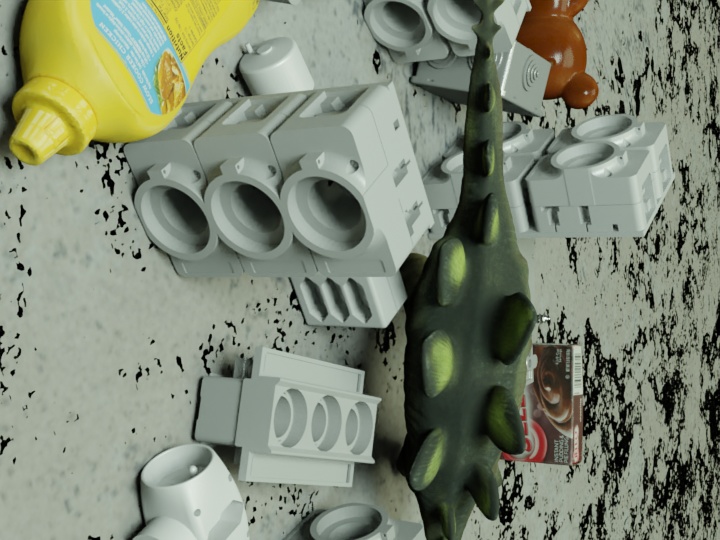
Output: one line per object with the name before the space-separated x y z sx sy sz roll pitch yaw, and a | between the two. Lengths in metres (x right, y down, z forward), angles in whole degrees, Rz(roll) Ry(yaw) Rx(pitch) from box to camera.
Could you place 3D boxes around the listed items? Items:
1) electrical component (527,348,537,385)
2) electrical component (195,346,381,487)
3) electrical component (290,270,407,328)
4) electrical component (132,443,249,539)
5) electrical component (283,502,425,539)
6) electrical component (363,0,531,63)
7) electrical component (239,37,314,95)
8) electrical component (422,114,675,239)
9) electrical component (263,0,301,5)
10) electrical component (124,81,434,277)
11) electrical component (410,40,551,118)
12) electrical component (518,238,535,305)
electrical component | 0.123 0.086 0.978 0.066 0.055 0.048 -11 100 -59
electrical component | -0.045 0.096 0.689 0.121 0.063 0.078 22 72 -57
electrical component | 0.000 0.000 0.761 0.076 0.066 0.047 -51 132 -46
electrical component | -0.103 0.153 0.612 0.079 0.043 0.077 -44 127 -50
electrical component | -0.026 0.217 0.696 0.150 0.089 0.061 -35 119 -54
electrical component | 0.043 -0.241 0.791 0.186 0.105 0.060 58 44 -42
electrical component | -0.049 -0.115 0.704 0.040 0.040 0.078 -62 139 -38
electrical component | 0.155 -0.079 0.902 0.105 0.186 0.060 -49 130 -48
electrical component | -0.061 -0.211 0.655 0.050 0.056 0.089 -56 139 -16
electrical component | -0.047 -0.045 0.599 0.061 0.150 0.089 -53 133 -46
electrical component | 0.104 -0.166 0.903 0.100 0.100 0.048 8 97 -59
electrical component | 0.123 -0.012 0.976 0.050 0.056 0.089 -4 94 -59
